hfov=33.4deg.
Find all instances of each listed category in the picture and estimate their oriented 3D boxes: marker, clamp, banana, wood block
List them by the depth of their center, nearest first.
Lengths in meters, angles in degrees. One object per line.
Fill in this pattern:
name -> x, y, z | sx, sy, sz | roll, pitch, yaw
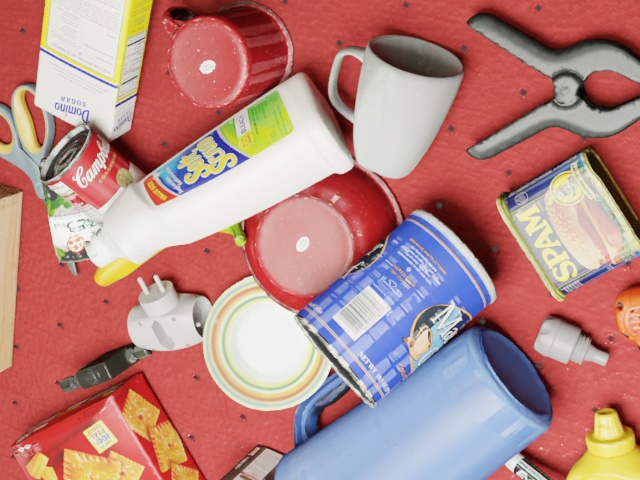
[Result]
clamp -> 0.193, -0.132, 0.858 | 0.172, 0.039, 0.120 | -6, 108, 21
marker -> 0.190, 0.211, 0.944 | 0.121, 0.020, 0.020 | 37, 120, 42
banana -> -0.143, -0.007, 1.026 | 0.198, 0.069, 0.037 | -18, 128, 36
wood block -> -0.382, 0.043, 1.127 | 0.091, 0.090, 0.206 | 16, 111, 17

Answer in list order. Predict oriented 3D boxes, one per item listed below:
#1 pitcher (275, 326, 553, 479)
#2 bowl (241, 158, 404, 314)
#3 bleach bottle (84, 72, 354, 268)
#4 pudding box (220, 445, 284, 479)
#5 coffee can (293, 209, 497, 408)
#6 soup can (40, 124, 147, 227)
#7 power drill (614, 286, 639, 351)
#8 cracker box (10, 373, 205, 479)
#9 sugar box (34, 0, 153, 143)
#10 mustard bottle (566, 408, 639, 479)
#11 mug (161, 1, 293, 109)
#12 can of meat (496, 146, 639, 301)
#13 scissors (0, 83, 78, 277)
pitcher -> 0.080, 0.177, 0.958 | 0.149, 0.145, 0.243 | 44, 114, -8
bowl -> -0.006, 0.001, 0.963 | 0.162, 0.055, 0.162 | 3, 101, 17
bleach bottle -> -0.098, -0.044, 0.940 | 0.251, 0.102, 0.068 | -31, 133, 11
pudding box -> -0.075, 0.274, 1.065 | 0.039, 0.089, 0.113 | 16, 111, 19
coffee can -> 0.063, 0.057, 0.900 | 0.140, 0.103, 0.103 | -41, 87, -8
soup can -> -0.204, -0.052, 1.011 | 0.069, 0.068, 0.102 | -30, 125, 27
power drill -> 0.344, 0.115, 0.859 | 0.185, 0.057, 0.187 | -8, 100, 28
cracker box -> -0.209, 0.270, 1.131 | 0.164, 0.072, 0.213 | -27, 94, 28
sugar box -> -0.210, -0.188, 0.992 | 0.093, 0.048, 0.176 | 29, 129, 14
mustard bottle -> 0.264, 0.238, 0.927 | 0.096, 0.058, 0.191 | -4, 103, 37
mug -> -0.091, -0.168, 0.943 | 0.117, 0.081, 0.093 | 41, 117, 7
can of meat -> 0.209, -0.014, 0.877 | 0.084, 0.057, 0.102 | -32, 92, 25
scissors -> -0.301, -0.061, 1.103 | 0.096, 0.016, 0.202 | 4, 107, 24
